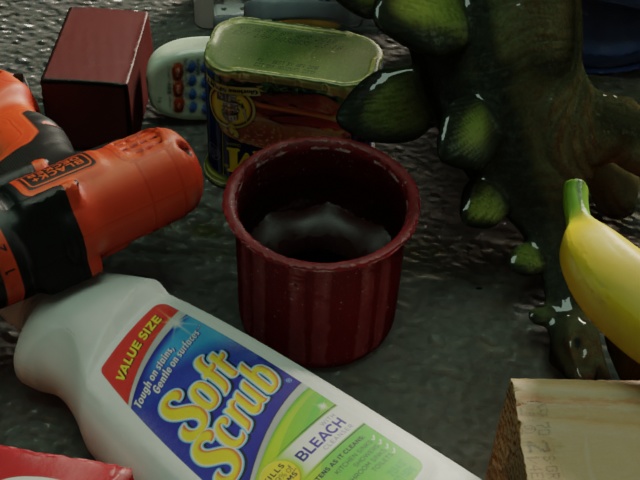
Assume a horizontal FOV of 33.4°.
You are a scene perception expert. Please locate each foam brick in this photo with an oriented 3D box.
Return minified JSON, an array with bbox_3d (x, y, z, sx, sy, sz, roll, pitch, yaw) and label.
[{"bbox_3d":[-0.133,-0.099,0.650,0.051,0.053,0.078,4,44,1],"label":"foam brick"}]

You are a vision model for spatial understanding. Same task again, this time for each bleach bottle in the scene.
[{"bbox_3d":[-0.055,0.084,0.464,0.251,0.068,0.102,29,51,27],"label":"bleach bottle"}]

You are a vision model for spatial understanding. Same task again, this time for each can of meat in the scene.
[{"bbox_3d":[-0.016,-0.074,0.608,0.102,0.084,0.057,9,45,6],"label":"can of meat"}]

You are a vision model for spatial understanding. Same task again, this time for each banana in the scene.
[{"bbox_3d":[0.168,0.037,0.401,0.198,0.037,0.069,28,68,20],"label":"banana"}]

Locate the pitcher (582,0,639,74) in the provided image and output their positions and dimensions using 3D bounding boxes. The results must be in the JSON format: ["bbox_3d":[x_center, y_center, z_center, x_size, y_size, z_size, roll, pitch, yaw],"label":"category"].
[{"bbox_3d":[0.211,-0.228,0.756,0.145,0.149,0.242,-3,40,16],"label":"pitcher"}]

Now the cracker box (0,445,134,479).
[{"bbox_3d":[-0.188,0.149,0.385,0.214,0.072,0.164,7,45,4],"label":"cracker box"}]

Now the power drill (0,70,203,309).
[{"bbox_3d":[-0.175,-0.022,0.533,0.184,0.057,0.188,-25,34,-27],"label":"power drill"}]

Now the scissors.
[{"bbox_3d":[0.014,-0.141,0.701,0.096,0.016,0.201,1,6,40],"label":"scissors"}]

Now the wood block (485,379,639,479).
[{"bbox_3d":[0.175,0.117,0.419,0.206,0.091,0.090,1,44,-1],"label":"wood block"}]

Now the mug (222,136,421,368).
[{"bbox_3d":[-0.004,0.001,0.534,0.093,0.081,0.117,-10,46,-12],"label":"mug"}]
